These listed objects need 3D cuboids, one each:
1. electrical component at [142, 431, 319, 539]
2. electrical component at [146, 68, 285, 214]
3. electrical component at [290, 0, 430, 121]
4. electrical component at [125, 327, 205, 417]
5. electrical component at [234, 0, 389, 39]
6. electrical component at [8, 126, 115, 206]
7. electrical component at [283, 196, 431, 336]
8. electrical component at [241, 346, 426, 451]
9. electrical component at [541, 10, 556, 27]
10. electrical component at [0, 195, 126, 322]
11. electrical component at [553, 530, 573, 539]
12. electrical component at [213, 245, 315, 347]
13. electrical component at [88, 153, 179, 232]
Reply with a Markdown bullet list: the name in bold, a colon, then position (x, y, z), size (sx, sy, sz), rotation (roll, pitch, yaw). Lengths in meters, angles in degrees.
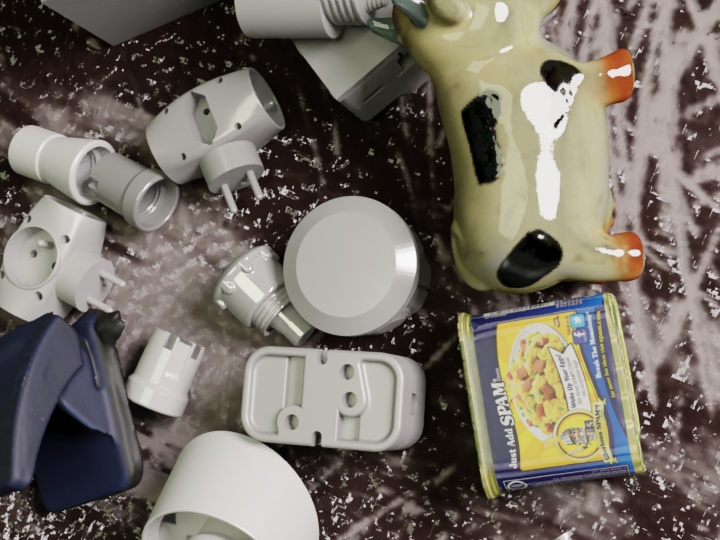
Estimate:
- **electrical component**: position (-0.074, 0.151, 0.620), size (0.099, 0.064, 0.099), rotation (11, 127, 15)
- **electrical component**: position (-0.084, -0.074, 0.674), size (0.077, 0.043, 0.079), rotation (-27, 75, 14)
- **electrical component**: position (-0.012, -0.177, 0.653), size (0.089, 0.062, 0.150), rotation (-39, 72, 10)
- **electrical component**: position (-0.121, 0.063, 0.670), size (0.040, 0.040, 0.046), rotation (21, 85, 20)
- **electrical component**: position (-0.024, -0.150, 0.595), size (0.081, 0.043, 0.043), rotation (4, 84, 19)
- **electrical component**: position (-0.201, -0.073, 0.716), size (0.065, 0.044, 0.044), rotation (19, 89, 25)
- **electrical component**: position (0.000, 0.000, 0.630), size (0.080, 0.051, 0.080), rotation (-3, 82, 19)
- **electrical component**: position (-0.013, 0.074, 0.620), size (0.095, 0.059, 0.053), rotation (2, 83, 19)
- **electrical component**: position (0.086, -0.186, 0.627), size (0.076, 0.047, 0.083), rotation (-40, 72, 13)
- **electrical component**: position (-0.187, 0.002, 0.698), size (0.079, 0.044, 0.077), rotation (26, 92, 20)
- **electrical component**: position (0.127, 0.175, 0.567), size (0.040, 0.040, 0.078), rotation (-33, 73, 12)
- **electrical component**: position (-0.054, 0.019, 0.651), size (0.062, 0.048, 0.048), rotation (43, 97, 12)
- **electrical component**: position (-0.147, -0.051, 0.695), size (0.046, 0.040, 0.040), rotation (28, 92, 26)
